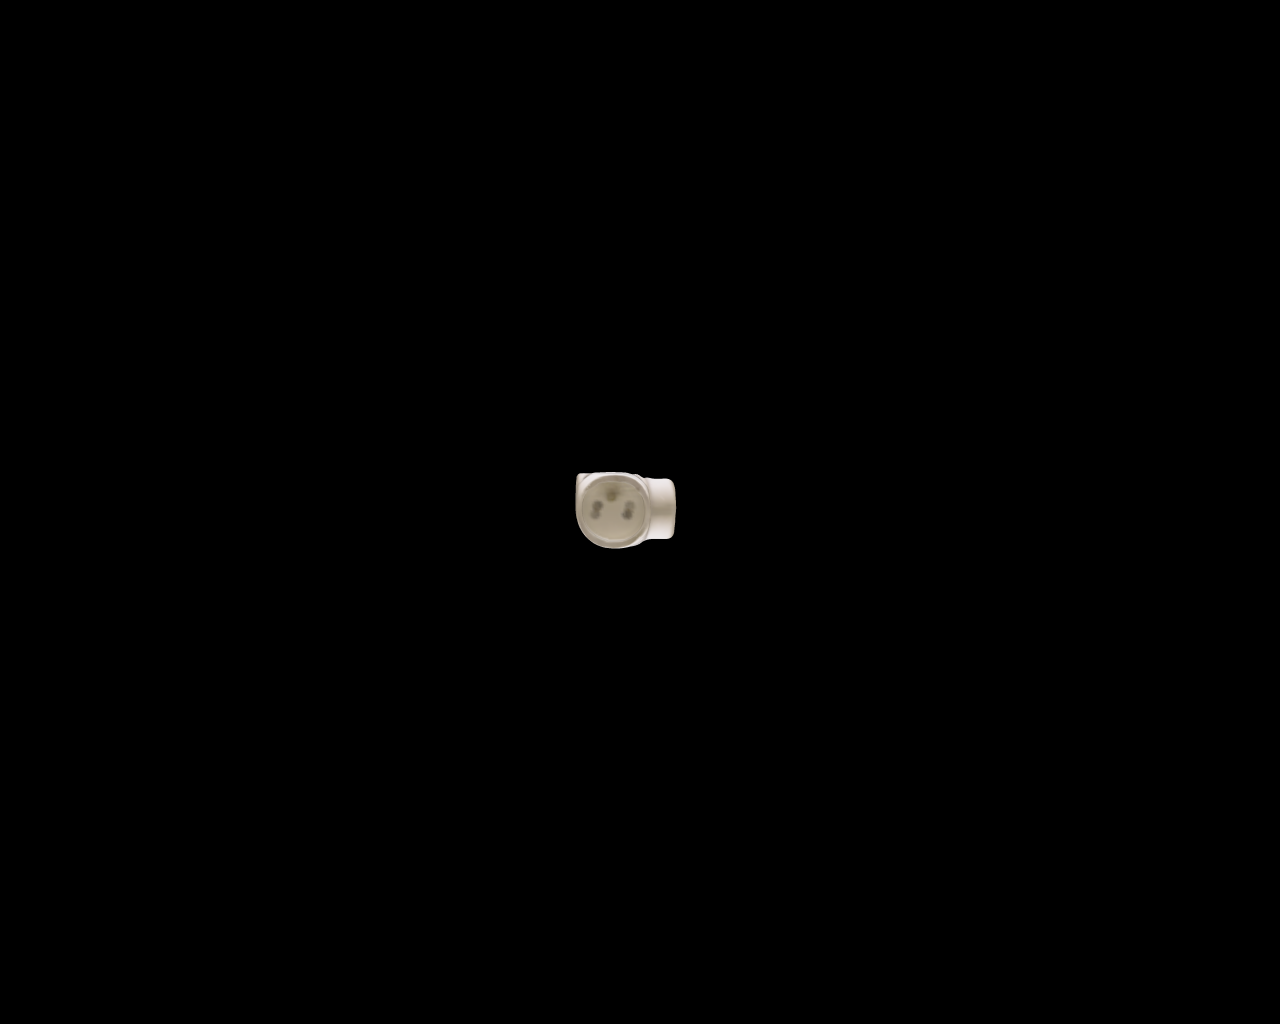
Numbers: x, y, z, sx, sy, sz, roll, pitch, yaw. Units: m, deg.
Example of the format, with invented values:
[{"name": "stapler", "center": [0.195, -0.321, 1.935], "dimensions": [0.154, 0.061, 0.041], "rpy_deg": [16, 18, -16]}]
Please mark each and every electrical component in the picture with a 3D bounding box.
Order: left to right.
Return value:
[{"name": "electrical component", "center": [0.001, -0.003, 0.650], "dimensions": [0.079, 0.044, 0.077], "rpy_deg": [0, 2, -4]}]
